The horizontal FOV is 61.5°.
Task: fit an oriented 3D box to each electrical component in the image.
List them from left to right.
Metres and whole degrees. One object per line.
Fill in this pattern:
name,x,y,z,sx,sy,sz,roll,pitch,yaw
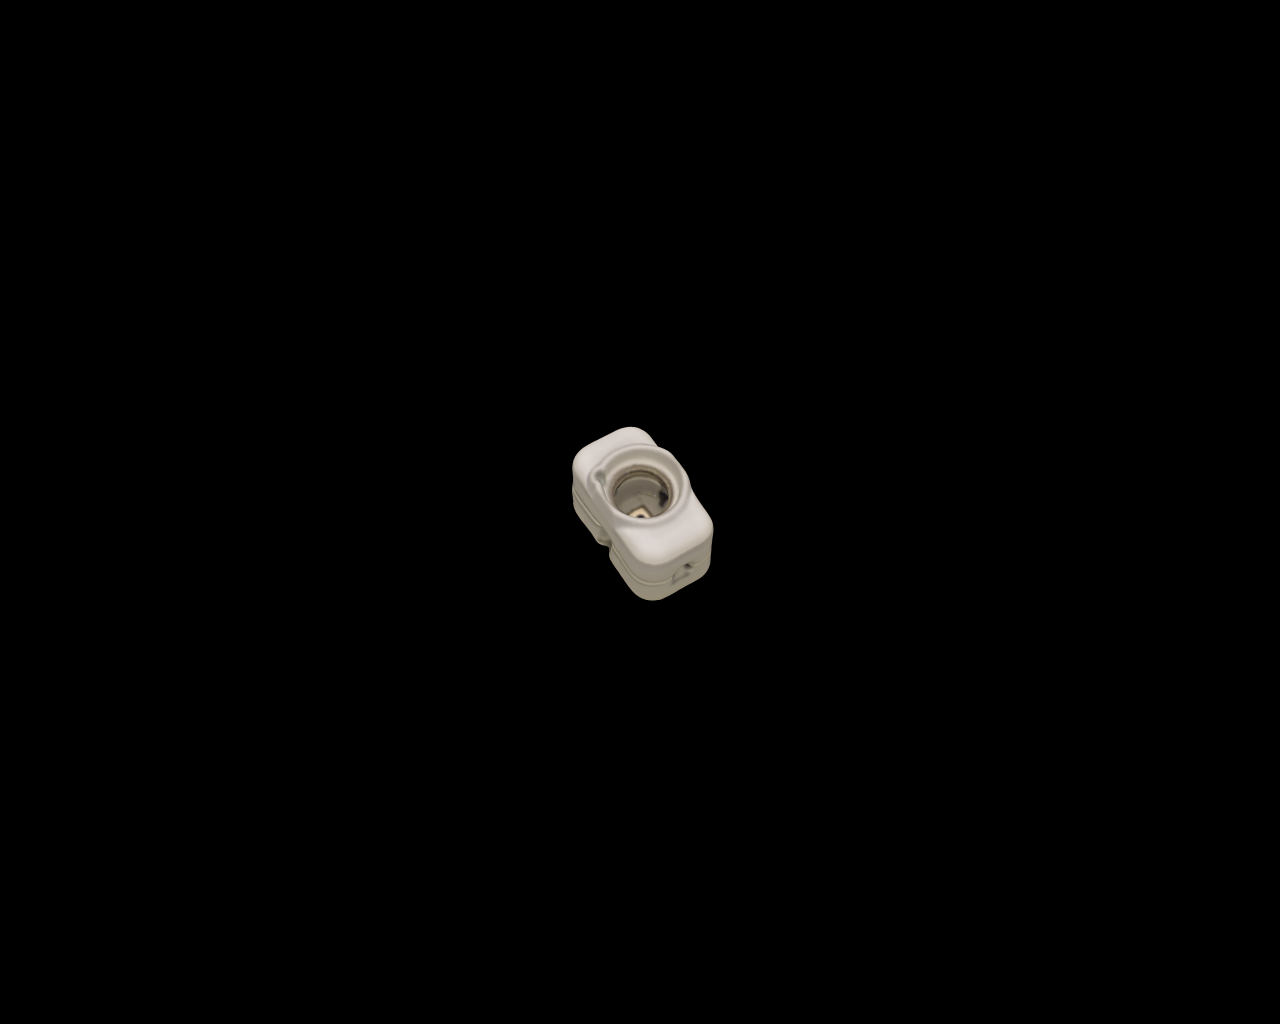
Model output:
electrical component,0.001,-0.003,0.650,0.054,0.095,0.059,-28,-28,-16
